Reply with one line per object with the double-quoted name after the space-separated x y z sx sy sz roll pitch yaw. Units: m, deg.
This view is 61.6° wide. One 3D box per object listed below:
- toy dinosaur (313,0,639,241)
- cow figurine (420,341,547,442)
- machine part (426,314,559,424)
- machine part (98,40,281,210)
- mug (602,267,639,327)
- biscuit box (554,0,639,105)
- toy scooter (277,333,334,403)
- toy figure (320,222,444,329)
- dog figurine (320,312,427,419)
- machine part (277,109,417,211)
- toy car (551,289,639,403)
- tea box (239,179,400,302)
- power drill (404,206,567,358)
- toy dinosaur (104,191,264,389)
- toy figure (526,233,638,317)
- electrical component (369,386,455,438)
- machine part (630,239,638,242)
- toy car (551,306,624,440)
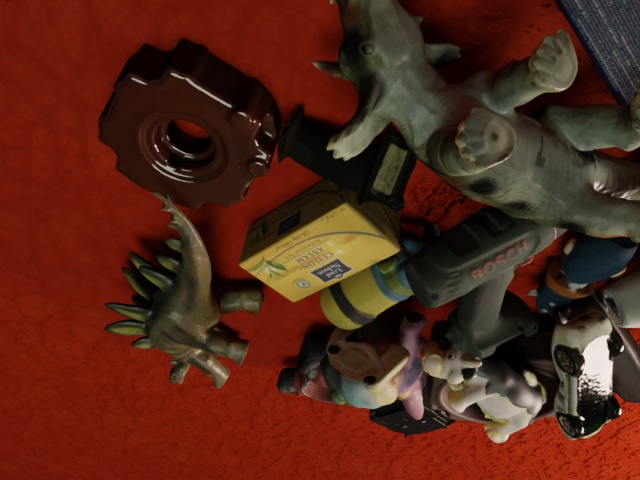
0.167 -0.074 0.453 0.404 0.131 0.192 24 178 -21 "toy dinosaur"
0.207 0.174 0.676 0.167 0.068 0.098 41 116 -18 "cow figurine"
0.264 0.196 0.797 0.201 0.087 0.201 2 140 6 "machine part"
-0.131 -0.105 0.539 0.179 0.056 0.179 5 139 5 "machine part"
0.385 0.062 0.601 0.107 0.081 0.109 -19 172 8 "mug"
0.230 -0.171 0.409 0.063 0.059 0.202 -27 128 35 "biscuit box"
0.018 0.215 0.862 0.135 0.075 0.183 19 140 -12 "toy scooter"
0.075 0.046 0.652 0.180 0.089 0.082 -27 122 33 "toy figure"
0.090 0.194 0.756 0.109 0.191 0.218 17 138 31 "dog figurine"
0.027 -0.084 0.535 0.139 0.084 0.039 19 173 0 "machine part"
0.383 0.134 0.707 0.089 0.053 0.202 -24 108 44 "toy car"
-0.001 -0.002 0.627 0.170 0.068 0.098 -31 126 34 "tea box"
0.209 0.035 0.591 0.232 0.086 0.207 -24 143 -8 "power drill"
-0.186 0.099 0.735 0.198 0.105 0.471 17 139 -11 "toy dinosaur"
0.307 0.037 0.634 0.058 0.064 0.154 -22 154 -28 "toy figure"
0.153 0.290 0.940 0.134 0.058 0.115 35 130 -28 "electrical component"
0.355 -0.082 0.479 0.079 0.079 0.243 16 138 -9 "machine part"
0.335 0.175 0.679 0.073 0.056 0.201 -22 121 -10 "toy car"
